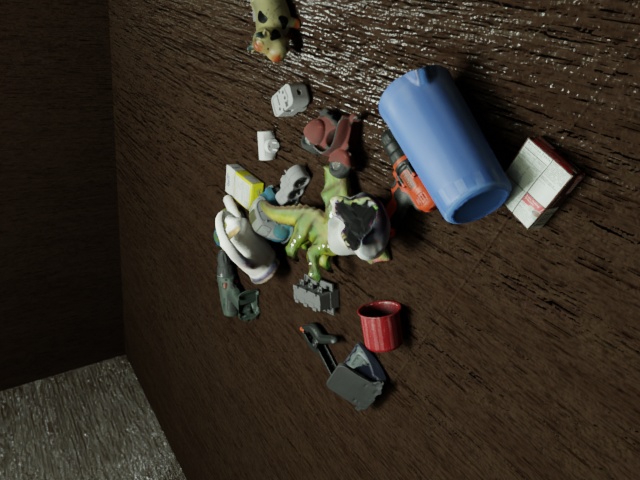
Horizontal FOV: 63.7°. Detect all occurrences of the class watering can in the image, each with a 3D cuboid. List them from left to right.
[{"bbox_3d":[-0.212,-0.005,1.468,0.103,0.221,0.354,-36,23,9],"label":"watering can"}]

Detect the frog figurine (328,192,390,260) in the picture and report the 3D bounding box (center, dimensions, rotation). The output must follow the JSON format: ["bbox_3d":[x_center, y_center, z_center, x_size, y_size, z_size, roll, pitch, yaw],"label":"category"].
[{"bbox_3d":[0.075,-0.018,1.012,0.123,0.139,0.157,-38,-18,-9],"label":"frog figurine"}]

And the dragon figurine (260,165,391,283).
[{"bbox_3d":[0.004,-0.060,1.196,0.122,0.239,0.416,1,35,-48],"label":"dragon figurine"}]
